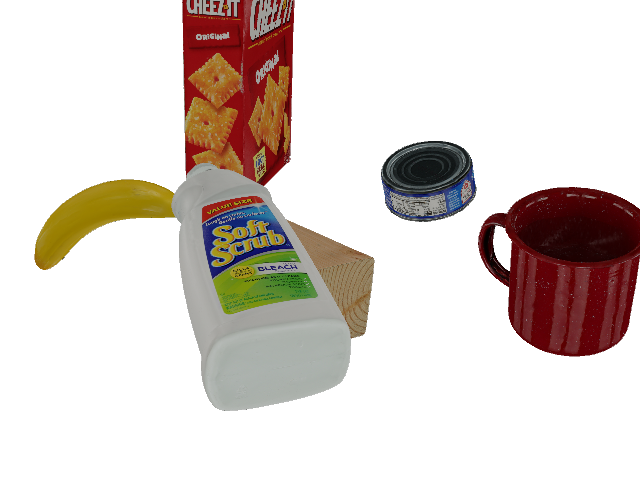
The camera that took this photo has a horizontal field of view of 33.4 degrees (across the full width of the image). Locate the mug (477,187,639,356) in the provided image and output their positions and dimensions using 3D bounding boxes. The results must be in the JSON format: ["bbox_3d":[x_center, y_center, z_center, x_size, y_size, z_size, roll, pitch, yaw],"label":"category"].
[{"bbox_3d":[0.158,0.019,0.717,0.117,0.081,0.093,20,41,30],"label":"mug"}]

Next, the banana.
[{"bbox_3d":[-0.207,-0.019,1.011,0.198,0.069,0.037,-13,19,27],"label":"banana"}]

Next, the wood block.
[{"bbox_3d":[-0.047,0.036,1.171,0.090,0.090,0.206,-10,24,-40],"label":"wood block"}]

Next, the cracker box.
[{"bbox_3d":[-0.077,-0.162,1.072,0.072,0.214,0.164,8,22,13],"label":"cracker box"}]

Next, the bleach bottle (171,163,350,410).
[{"bbox_3d":[-0.064,0.015,0.778,0.102,0.068,0.251,-8,34,-17],"label":"bleach bottle"}]

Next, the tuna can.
[{"bbox_3d":[0.099,-0.056,0.985,0.086,0.034,0.086,-9,37,7],"label":"tuna can"}]
